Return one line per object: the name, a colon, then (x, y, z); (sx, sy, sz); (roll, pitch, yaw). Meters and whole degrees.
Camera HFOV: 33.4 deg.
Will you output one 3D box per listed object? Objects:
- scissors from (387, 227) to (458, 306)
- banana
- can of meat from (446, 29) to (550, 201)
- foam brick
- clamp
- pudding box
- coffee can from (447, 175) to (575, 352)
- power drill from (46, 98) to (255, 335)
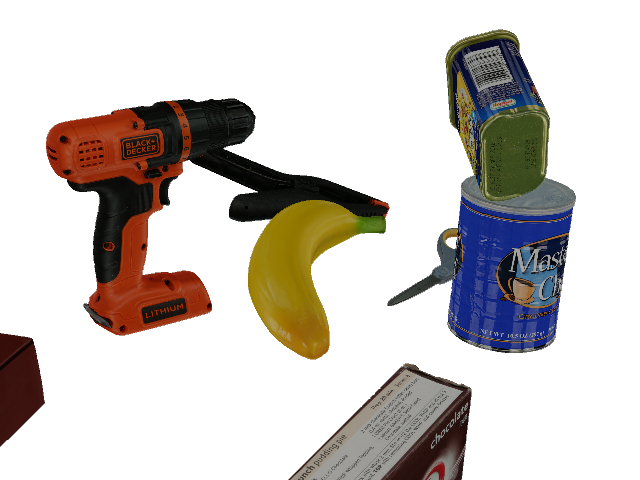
scissors: (0.130, 0.027, 1.212); (0.201, 0.016, 0.096); (-11, 41, -33)
banana: (-0.009, 0.013, 0.649); (0.070, 0.037, 0.197); (4, 24, 13)
can of meat: (0.135, -0.092, 0.806); (0.057, 0.084, 0.102); (-14, -37, 0)
foam brick: (-0.225, 0.101, 0.690); (0.053, 0.051, 0.078); (6, 29, 22)
clamp: (-0.022, -0.040, 1.061); (0.209, 0.036, 0.165); (14, 20, -21)
pudding box: (0.020, 0.119, 0.453); (0.039, 0.090, 0.113); (20, 38, 27)
coffee can: (0.175, 0.019, 0.987); (0.103, 0.140, 0.103); (3, 21, -1)
power drill: (-0.135, -0.024, 0.903); (0.184, 0.188, 0.057); (-13, 22, -31)
